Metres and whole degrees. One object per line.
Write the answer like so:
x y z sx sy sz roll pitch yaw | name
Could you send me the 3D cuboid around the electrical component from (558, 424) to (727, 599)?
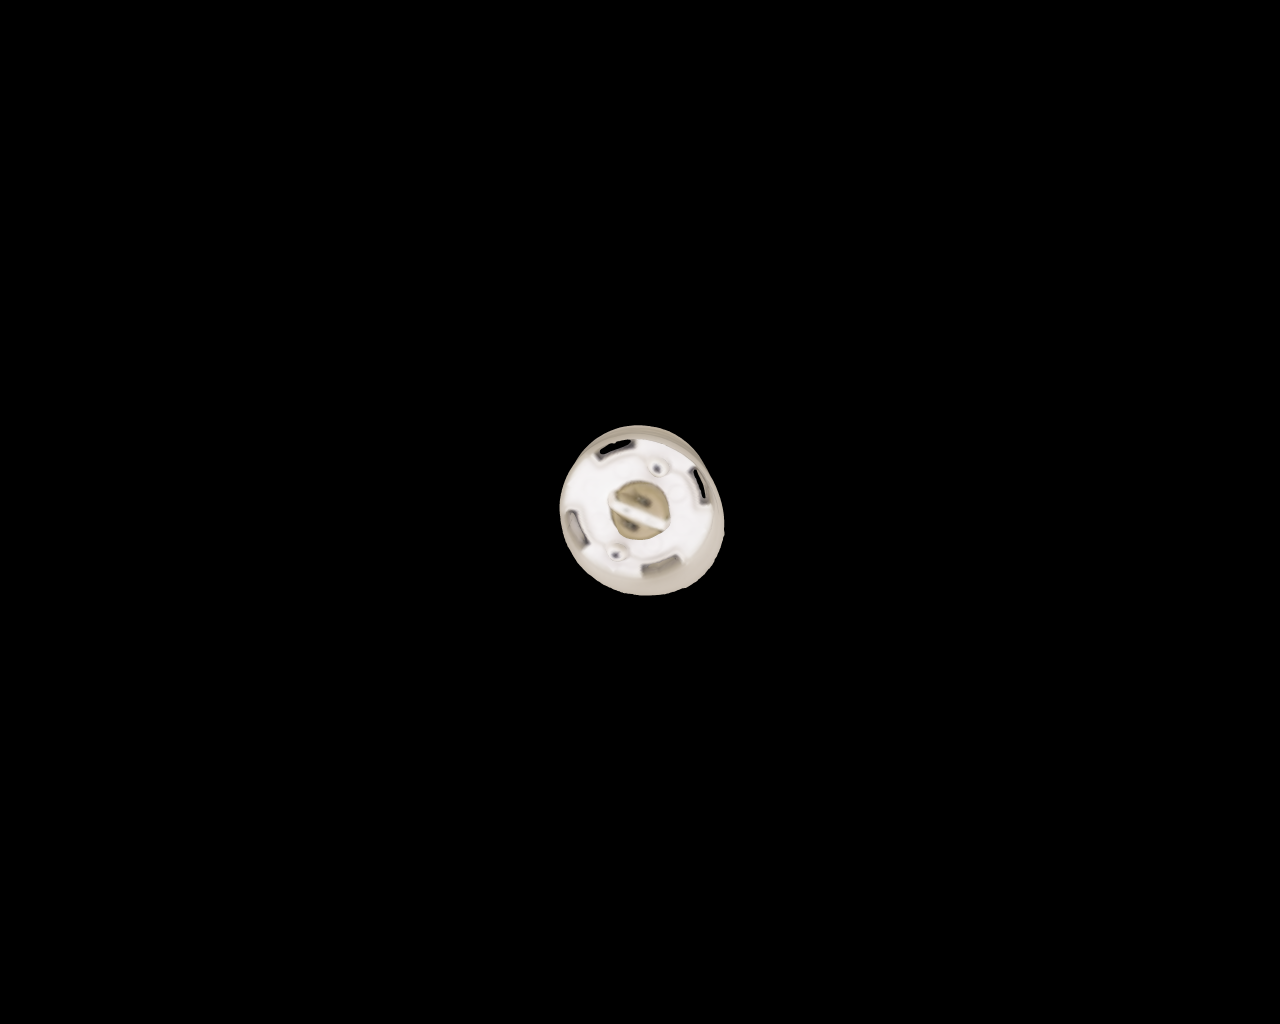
0.001 -0.003 0.650 0.099 0.099 0.064 0 20 0 | electrical component
